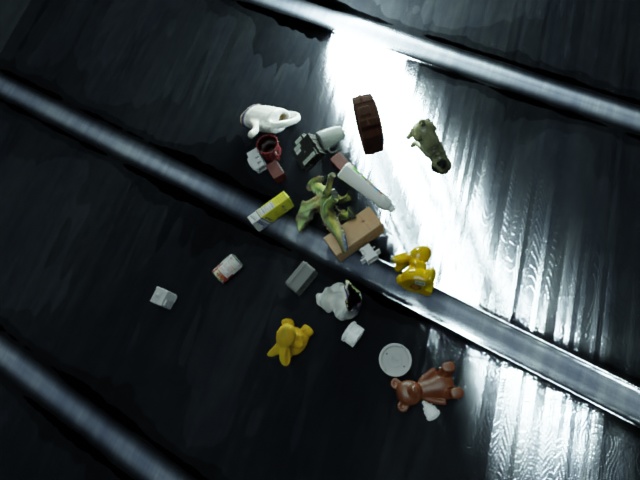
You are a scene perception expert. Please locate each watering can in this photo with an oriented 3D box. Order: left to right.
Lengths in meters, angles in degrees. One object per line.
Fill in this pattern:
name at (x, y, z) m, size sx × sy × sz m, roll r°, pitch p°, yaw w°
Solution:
watering can at (-0.234, -0.482, 2.092) m, size 0.225 × 0.102 × 0.353 m, roll 16°, pitch 31°, yaw 32°

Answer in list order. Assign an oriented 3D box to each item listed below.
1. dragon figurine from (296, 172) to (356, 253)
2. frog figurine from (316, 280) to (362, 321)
dragon figurine at (0.006, -0.097, 1.935) m, size 0.240 × 0.121 × 0.420 m, roll -28°, pitch 46°, yaw 37°
frog figurine at (0.066, 0.222, 1.841) m, size 0.157 × 0.123 × 0.139 m, roll -26°, pitch 71°, yaw 40°
